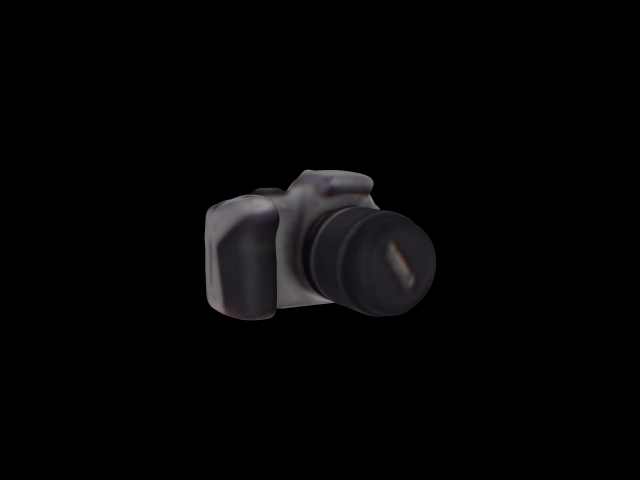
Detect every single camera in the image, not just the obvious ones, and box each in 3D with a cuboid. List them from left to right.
[{"bbox_3d":[0.004,0.001,0.400,0.143,0.101,0.136,-4,8,-27],"label":"camera"}]
